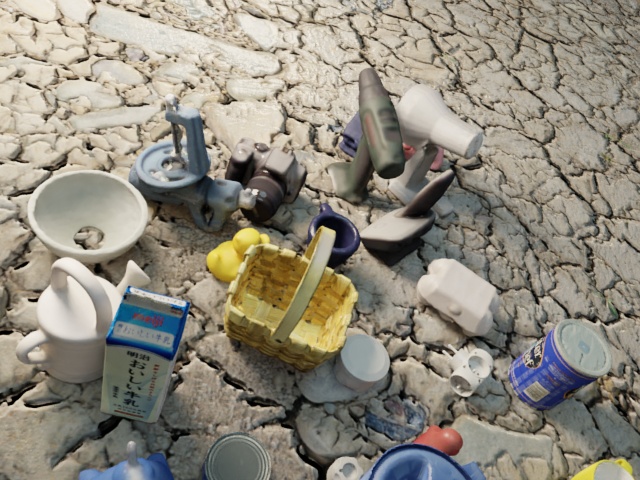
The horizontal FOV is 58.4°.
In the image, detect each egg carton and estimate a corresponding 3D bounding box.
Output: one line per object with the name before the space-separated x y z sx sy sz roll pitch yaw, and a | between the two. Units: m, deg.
egg carton | 0.250 0.103 1.035 0.150 0.069 0.107 35 47 6

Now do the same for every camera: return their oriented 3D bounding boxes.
camera | -0.106 -0.109 1.032 0.143 0.100 0.137 25 46 -2

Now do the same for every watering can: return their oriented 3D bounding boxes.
watering can | -0.294 0.087 0.718 0.101 0.194 0.173 25 46 -2

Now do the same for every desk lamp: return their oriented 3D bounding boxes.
desk lamp | 0.224 -0.177 1.160 0.118 0.213 0.203 -26 66 -38

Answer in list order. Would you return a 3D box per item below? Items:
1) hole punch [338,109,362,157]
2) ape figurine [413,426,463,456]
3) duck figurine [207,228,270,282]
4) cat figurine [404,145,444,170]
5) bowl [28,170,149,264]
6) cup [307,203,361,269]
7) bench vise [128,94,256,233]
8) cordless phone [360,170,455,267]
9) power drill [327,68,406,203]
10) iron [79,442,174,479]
hole punch | 0.110 -0.225 1.233 0.108 0.091 0.101 32 47 4
ape figurine | 0.172 0.300 0.819 0.076 0.092 0.078 14 48 -13
duck figurine | -0.128 0.017 0.926 0.105 0.086 0.077 -12 58 -31
cat figurine | 0.236 -0.231 1.276 0.128 0.117 0.067 16 47 -11
bowl | -0.349 -0.023 0.868 0.168 0.074 0.167 13 48 -14
cup | 0.009 0.004 0.993 0.092 0.095 0.117 0 53 -24
bench vise | -0.197 -0.128 0.925 0.208 0.219 0.121 11 49 -16
cordless phone | 0.164 -0.052 1.047 0.094 0.185 0.148 42 48 14
power drill | 0.088 -0.185 1.109 0.076 0.208 0.229 -1 53 -25
iron | -0.181 0.343 0.590 0.119 0.141 0.258 -6 55 -28
